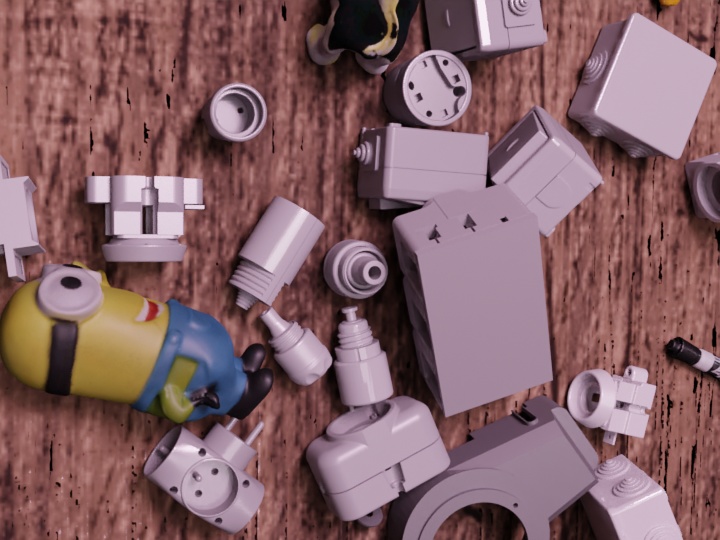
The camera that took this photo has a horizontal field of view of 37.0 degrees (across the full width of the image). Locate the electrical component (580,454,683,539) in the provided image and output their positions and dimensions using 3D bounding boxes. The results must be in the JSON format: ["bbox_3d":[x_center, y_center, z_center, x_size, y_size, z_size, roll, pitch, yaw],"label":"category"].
[{"bbox_3d":[0.220,0.205,0.864,0.048,0.099,0.099,-24,102,-4],"label":"electrical component"}]

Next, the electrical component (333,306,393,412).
[{"bbox_3d":[0.000,0.066,0.805,0.040,0.040,0.078,-14,98,-18],"label":"electrical component"}]

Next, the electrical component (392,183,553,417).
[{"bbox_3d":[0.083,0.021,0.788,0.089,0.061,0.150,-18,125,-8],"label":"electrical component"}]

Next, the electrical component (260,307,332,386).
[{"bbox_3d":[-0.050,0.054,0.790,0.035,0.035,0.061,-41,103,-13],"label":"electrical component"}]

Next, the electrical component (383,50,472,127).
[{"bbox_3d":[0.049,-0.134,0.805,0.055,0.047,0.055,-1,94,-20],"label":"electrical component"}]

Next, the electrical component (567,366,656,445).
[{"bbox_3d":[0.204,0.108,0.880,0.055,0.048,0.066,15,89,-28],"label":"electrical component"}]

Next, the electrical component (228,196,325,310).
[{"bbox_3d":[-0.064,-0.008,0.775,0.043,0.043,0.081,34,82,-19],"label":"electrical component"}]

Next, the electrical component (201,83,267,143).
[{"bbox_3d":[-0.091,-0.109,0.757,0.040,0.046,0.040,-1,94,-20],"label":"electrical component"}]

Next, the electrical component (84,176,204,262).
[{"bbox_3d":[-0.148,-0.034,0.737,0.078,0.058,0.057,0,91,-20],"label":"electrical component"}]

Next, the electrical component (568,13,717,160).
[{"bbox_3d":[0.226,-0.145,0.867,0.100,0.048,0.099,24,85,-20],"label":"electrical component"}]

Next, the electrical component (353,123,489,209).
[{"bbox_3d":[0.040,-0.074,0.798,0.096,0.062,0.061,3,93,-20],"label":"electrical component"}]

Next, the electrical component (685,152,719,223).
[{"bbox_3d":[0.314,-0.071,0.883,0.056,0.089,0.050,-18,100,-18],"label":"electrical component"}]

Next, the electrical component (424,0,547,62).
[{"bbox_3d":[0.092,-0.189,0.791,0.061,0.096,0.061,-11,97,-18],"label":"electrical component"}]

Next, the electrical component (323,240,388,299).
[{"bbox_3d":[0.000,0.000,0.789,0.043,0.062,0.043,-1,94,-20],"label":"electrical component"}]

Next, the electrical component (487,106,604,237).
[{"bbox_3d":[0.134,-0.081,0.819,0.061,0.096,0.061,38,109,-18],"label":"electrical component"}]

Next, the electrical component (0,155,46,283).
[{"bbox_3d":[-0.243,-0.032,0.704,0.064,0.042,0.081,-8,85,-11],"label":"electrical component"}]

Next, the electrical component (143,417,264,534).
[{"bbox_3d":[-0.100,0.136,0.772,0.077,0.044,0.079,40,80,-18],"label":"electrical component"}]

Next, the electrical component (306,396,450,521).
[{"bbox_3d":[0.011,0.136,0.807,0.095,0.054,0.059,-26,102,-16],"label":"electrical component"}]
